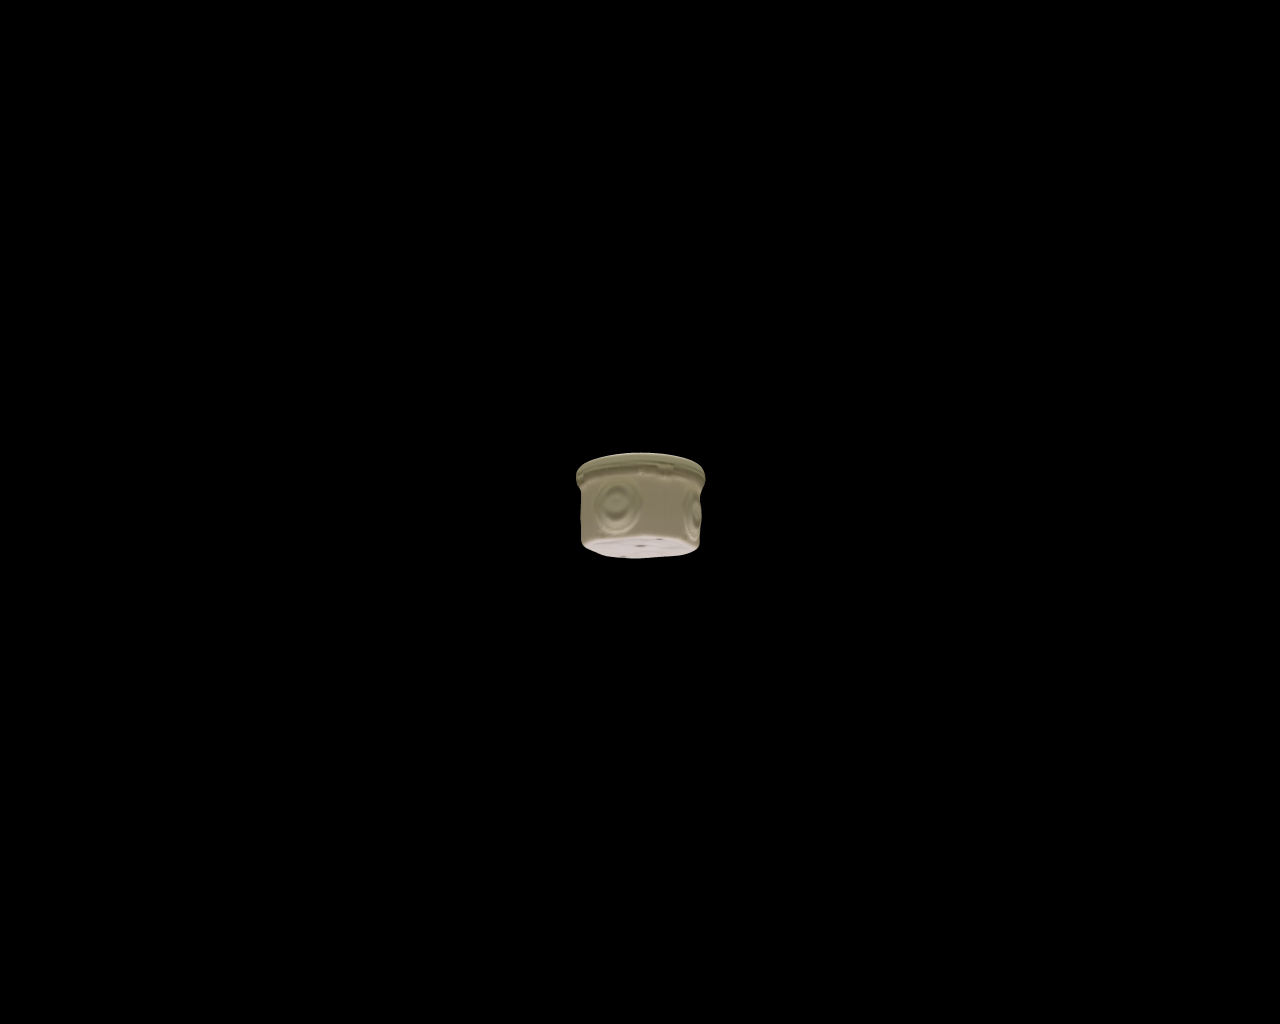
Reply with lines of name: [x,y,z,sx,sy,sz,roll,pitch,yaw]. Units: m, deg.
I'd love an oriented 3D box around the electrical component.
electrical component: [0.001,-0.003,0.650,0.080,0.051,0.080,0,-14,0]
